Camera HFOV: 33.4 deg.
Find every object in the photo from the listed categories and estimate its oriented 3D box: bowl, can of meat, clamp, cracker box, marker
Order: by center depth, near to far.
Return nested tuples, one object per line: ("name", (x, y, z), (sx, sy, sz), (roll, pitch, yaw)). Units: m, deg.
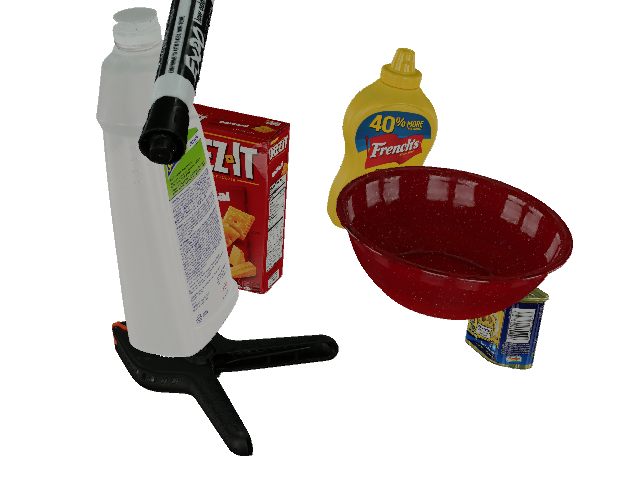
("marker", (-0.060, -0.075, 0.453), (0.020, 0.121, 0.020), (1, -45, 1))
("bowl", (0.087, 0.007, 0.734), (0.162, 0.055, 0.162), (6, 29, -3))
("clamp", (-0.099, 0.110, 0.985), (0.210, 0.036, 0.164), (19, 36, 31))
("can of meat", (0.205, 0.088, 1.192), (0.057, 0.084, 0.102), (4, 14, -17))
("cracker box", (-0.129, -0.052, 1.324), (0.164, 0.214, 0.072), (13, 30, 17))

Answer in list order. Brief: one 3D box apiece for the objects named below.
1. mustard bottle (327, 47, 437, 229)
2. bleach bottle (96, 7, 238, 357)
("mustard bottle", (0.069, -0.102, 1.088), (0.096, 0.192, 0.058), (4, 27, -14))
("bleach bottle", (-0.111, -0.043, 0.760), (0.068, 0.251, 0.102), (7, 33, 16))
